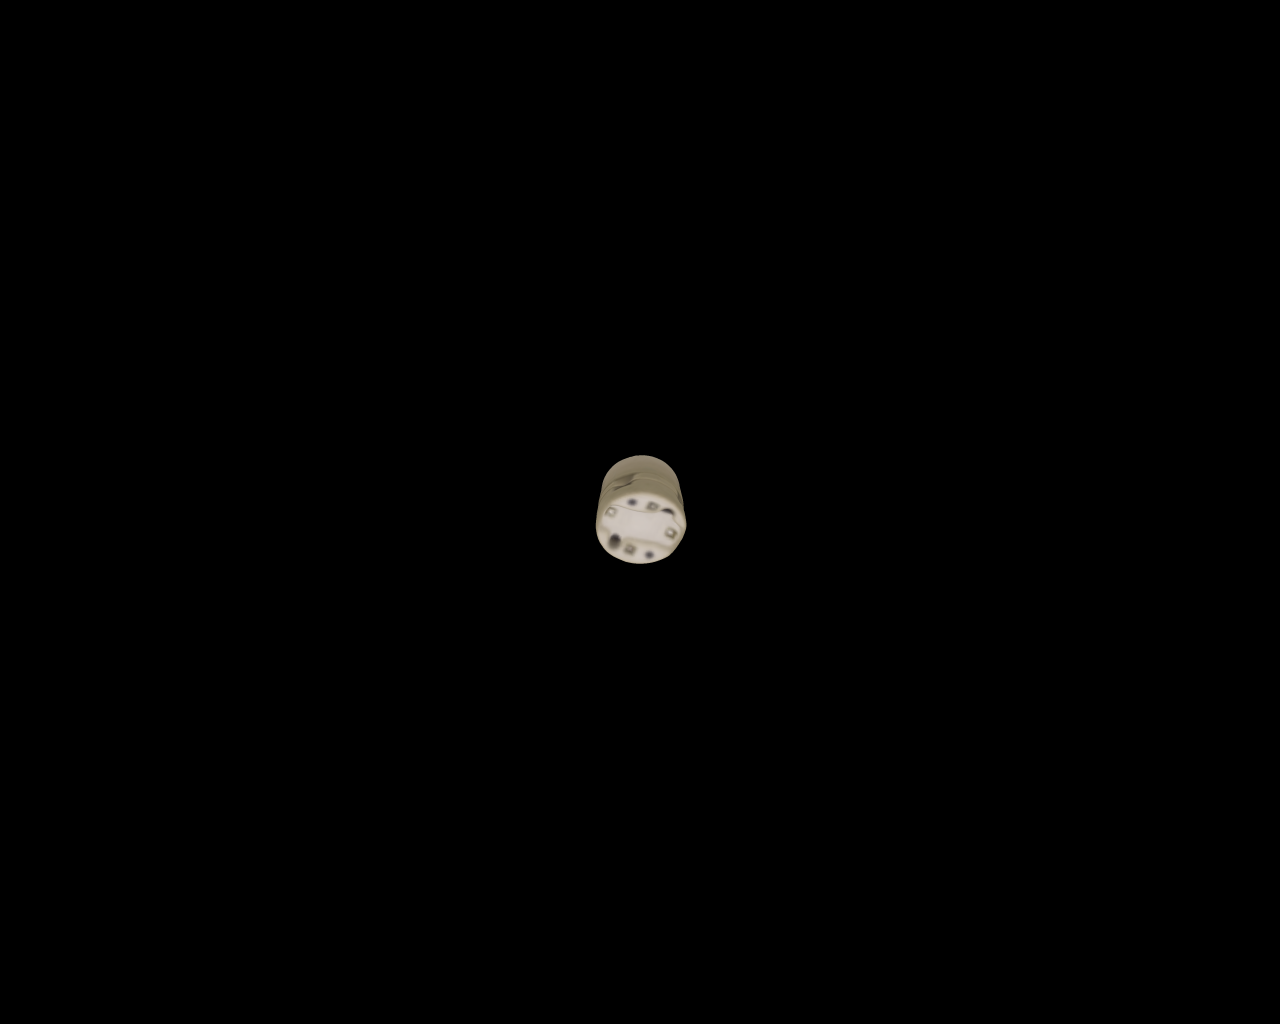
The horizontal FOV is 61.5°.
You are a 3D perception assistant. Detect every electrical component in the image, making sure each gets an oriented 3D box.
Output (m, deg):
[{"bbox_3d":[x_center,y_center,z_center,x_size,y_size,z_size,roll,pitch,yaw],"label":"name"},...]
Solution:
[{"bbox_3d":[0.001,-0.003,0.650,0.055,0.055,0.047,0,34,0],"label":"electrical component"}]
